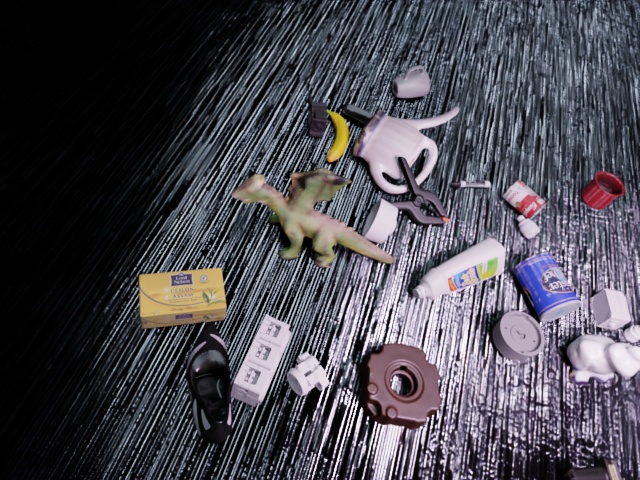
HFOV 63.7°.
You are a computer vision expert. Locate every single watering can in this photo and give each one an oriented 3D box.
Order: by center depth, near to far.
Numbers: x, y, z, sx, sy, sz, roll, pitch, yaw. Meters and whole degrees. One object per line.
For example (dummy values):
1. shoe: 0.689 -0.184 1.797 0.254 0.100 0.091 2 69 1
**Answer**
1. watering can: 0.236 -0.288 1.451 0.225 0.102 0.352 31 70 6

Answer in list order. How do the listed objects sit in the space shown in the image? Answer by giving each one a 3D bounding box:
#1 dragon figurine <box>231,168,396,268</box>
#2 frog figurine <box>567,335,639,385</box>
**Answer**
1. dragon figurine: 0.004 -0.059 1.170 0.410 0.237 0.125 10 50 -5
2. frog figurine: 0.647 0.257 1.161 0.137 0.156 0.126 15 52 -5
